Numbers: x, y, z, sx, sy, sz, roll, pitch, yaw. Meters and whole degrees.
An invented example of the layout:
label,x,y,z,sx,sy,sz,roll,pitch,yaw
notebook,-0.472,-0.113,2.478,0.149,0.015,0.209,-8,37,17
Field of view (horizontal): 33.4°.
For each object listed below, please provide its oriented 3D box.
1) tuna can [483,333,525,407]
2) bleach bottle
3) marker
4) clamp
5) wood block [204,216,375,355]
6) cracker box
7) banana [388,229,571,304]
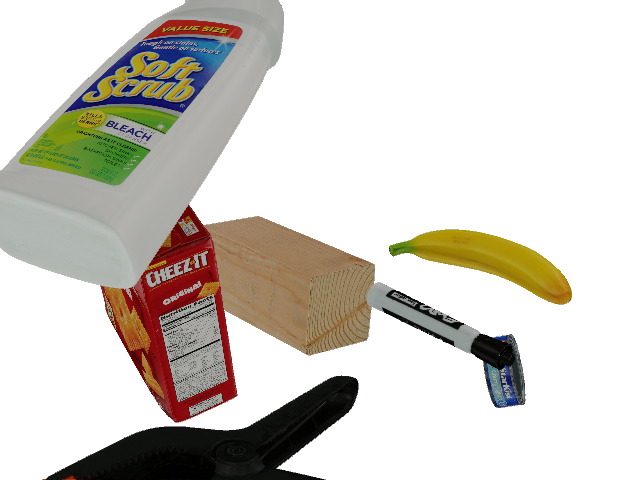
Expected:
label,x,y,z,sx,sy,sz,roll,pitch,yaw
tuna can,0.220,0.157,1.278,0.034,0.086,0.086,-11,-3,17
bleach bottle,-0.097,-0.089,0.654,0.103,0.250,0.068,15,-36,17
marker,0.083,0.059,0.743,0.121,0.020,0.020,25,16,37
clamp,-0.043,0.123,0.576,0.209,0.036,0.165,-1,20,-13
wood block,-0.044,0.045,1.191,0.090,0.090,0.206,-10,22,-39
cracker box,-0.146,0.031,0.917,0.072,0.214,0.164,-24,51,-18
banana,0.167,0.023,1.051,0.198,0.037,0.069,14,41,36
